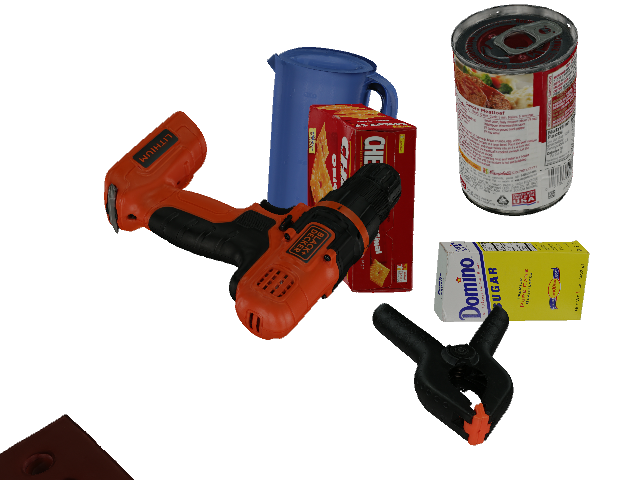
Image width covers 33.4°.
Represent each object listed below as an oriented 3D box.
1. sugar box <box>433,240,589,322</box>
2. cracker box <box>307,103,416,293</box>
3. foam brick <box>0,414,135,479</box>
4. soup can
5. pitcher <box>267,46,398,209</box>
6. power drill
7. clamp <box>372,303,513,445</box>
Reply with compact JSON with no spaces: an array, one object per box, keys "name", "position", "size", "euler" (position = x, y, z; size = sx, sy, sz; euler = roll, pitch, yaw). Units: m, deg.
[{"name":"sugar box","position":[0.229,0.050,1.290],"size":[0.176,0.093,0.048],"euler":[-2,20,-9]},{"name":"cracker box","position":[0.038,-0.052,1.119],"size":[0.072,0.164,0.214],"euler":[-3,14,-11]},{"name":"foam brick","position":[-0.111,0.129,0.482],"size":[0.052,0.051,0.078],"euler":[-31,44,-31]},{"name":"soup can","position":[0.111,-0.073,0.610],"size":[0.068,0.102,0.068],"euler":[-6,41,5]},{"name":"pitcher","position":[0.003,-0.126,1.414],"size":[0.144,0.243,0.149],"euler":[-1,24,-20]},{"name":"power drill","position":[-0.052,-0.028,0.802],"size":[0.188,0.057,0.184],"euler":[26,49,20]},{"name":"clamp","position":[0.122,0.101,0.884],"size":[0.120,0.039,0.171],"euler":[-9,34,-11]}]
